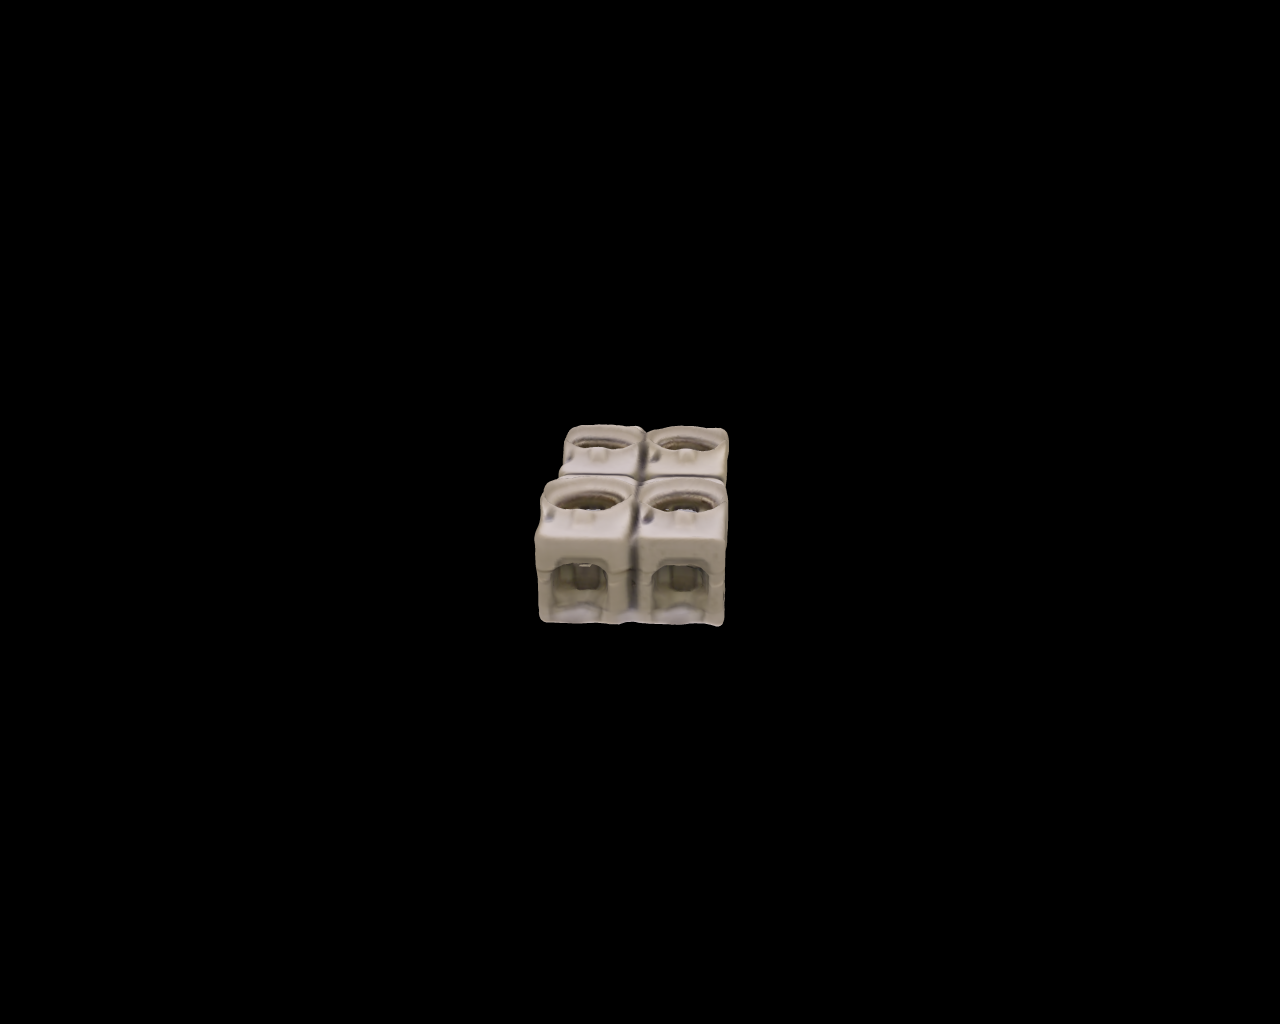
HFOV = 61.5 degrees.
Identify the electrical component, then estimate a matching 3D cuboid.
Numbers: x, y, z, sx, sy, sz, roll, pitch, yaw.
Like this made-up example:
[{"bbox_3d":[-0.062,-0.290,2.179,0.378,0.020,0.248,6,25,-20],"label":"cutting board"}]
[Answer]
[{"bbox_3d":[0.001,-0.003,0.650,0.105,0.060,0.186,1,24,3],"label":"electrical component"}]
